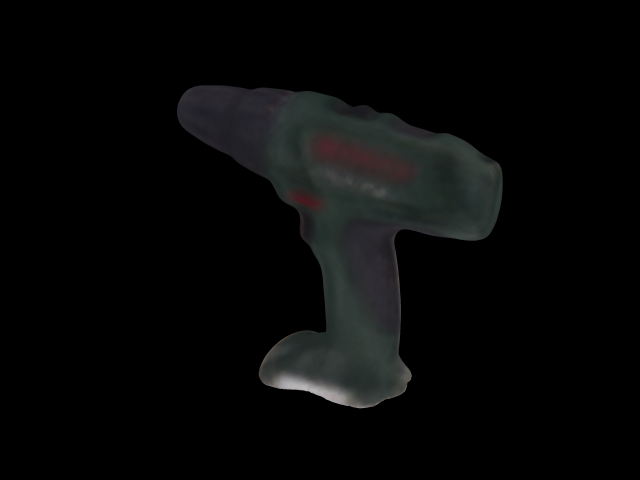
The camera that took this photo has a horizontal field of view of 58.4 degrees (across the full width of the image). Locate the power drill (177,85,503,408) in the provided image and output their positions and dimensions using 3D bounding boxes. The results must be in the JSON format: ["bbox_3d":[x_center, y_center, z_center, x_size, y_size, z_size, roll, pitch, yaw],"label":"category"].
[{"bbox_3d":[0.004,0.001,0.400,0.229,0.208,0.076,7,20,21],"label":"power drill"}]
